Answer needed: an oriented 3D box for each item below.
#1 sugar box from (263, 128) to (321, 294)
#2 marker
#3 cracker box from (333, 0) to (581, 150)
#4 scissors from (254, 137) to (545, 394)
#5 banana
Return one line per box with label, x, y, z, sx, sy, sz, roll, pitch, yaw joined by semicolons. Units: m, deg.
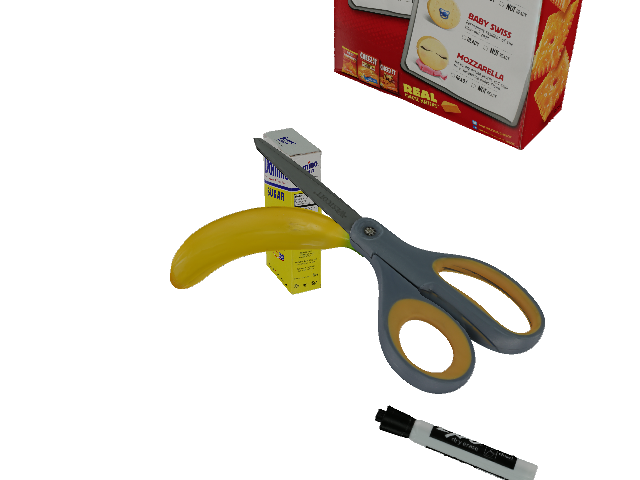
sugar box;-0.034;-0.035;1.264;0.048;0.176;0.093;-12;26;-20
marker;0.097;0.149;0.776;0.121;0.020;0.020;21;4;11
cracker box;0.093;-0.187;0.717;0.164;0.214;0.072;27;50;26
scissors;0.022;0.014;0.577;0.202;0.016;0.096;28;52;17
banana;-0.060;0.005;0.888;0.198;0.069;0.037;-9;34;30
